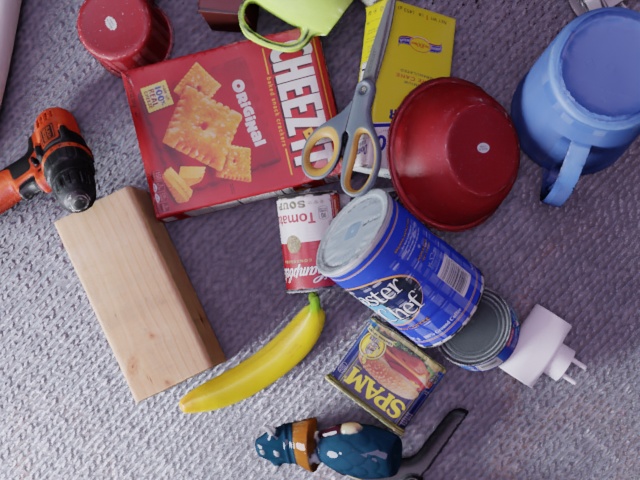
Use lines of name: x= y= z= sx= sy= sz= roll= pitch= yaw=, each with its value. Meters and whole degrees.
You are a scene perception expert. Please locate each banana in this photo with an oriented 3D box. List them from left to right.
banana: x=-0.061 y=0.125 z=1.131 sx=0.198 sy=0.069 sz=0.037 roll=-42 pitch=42 yaw=12

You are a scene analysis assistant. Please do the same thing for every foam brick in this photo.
foam brick: x=-0.095 y=-0.257 z=1.138 sx=0.053 sy=0.078 sz=0.051 roll=6 pitch=87 yaw=4

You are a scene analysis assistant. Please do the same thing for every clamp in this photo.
clamp: x=0.109 y=0.267 z=1.119 sx=0.171 sy=0.039 sz=0.120 roll=-33 pitch=70 yaw=9

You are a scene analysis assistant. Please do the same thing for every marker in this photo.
marker: x=0.077 y=-0.048 z=1.144 sx=0.121 sy=0.020 sz=0.020 roll=-8 pitch=87 yaw=5

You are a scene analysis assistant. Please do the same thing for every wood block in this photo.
wood block: x=-0.187 y=0.056 z=1.130 sx=0.090 sy=0.091 sz=0.206 roll=-26 pitch=86 yaw=4

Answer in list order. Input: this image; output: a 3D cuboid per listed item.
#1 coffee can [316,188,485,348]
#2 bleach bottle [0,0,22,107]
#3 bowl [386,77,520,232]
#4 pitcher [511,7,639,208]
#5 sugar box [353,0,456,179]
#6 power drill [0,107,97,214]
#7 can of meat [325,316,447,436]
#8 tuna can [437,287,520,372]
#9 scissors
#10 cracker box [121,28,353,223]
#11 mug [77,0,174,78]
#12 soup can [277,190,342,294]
coffee can: x=0.081 y=0.029 z=1.073 sx=0.140 sy=0.103 sz=0.103 roll=37 pitch=92 yaw=-24
bleach bottle: x=-0.398 y=-0.173 z=1.172 sx=0.102 sy=0.068 sz=0.251 roll=12 pitch=92 yaw=6
bowl: x=0.149 y=-0.089 z=1.083 sx=0.161 sy=0.055 sz=0.162 roll=1 pitch=89 yaw=-29
pitcher: x=0.256 y=-0.129 z=1.018 sx=0.145 sy=0.242 sz=0.149 roll=-27 pitch=85 yaw=4
sugar box: x=0.086 y=-0.152 z=1.108 sx=0.093 sy=0.048 sz=0.176 roll=9 pitch=81 yaw=-28
power drill: x=-0.316 y=-0.041 z=1.116 sx=0.188 sy=0.184 sz=0.057 roll=-37 pitch=126 yaw=5
can of meat: x=0.071 y=0.141 z=1.121 sx=0.102 sy=0.057 sz=0.084 roll=36 pitch=89 yaw=5
tuna can: x=0.162 y=0.093 z=1.107 sx=0.086 sy=0.033 sz=0.086 roll=-11 pitch=66 yaw=25
scissors: x=0.028 y=-0.142 z=1.073 sx=0.096 sy=0.016 sz=0.202 roll=-1 pitch=81 yaw=28
cracker box: x=-0.087 y=-0.122 z=1.135 sx=0.214 sy=0.072 sz=0.164 roll=-13 pitch=87 yaw=4
mug: x=-0.205 y=-0.235 z=1.145 sx=0.093 sy=0.081 sz=0.117 roll=30 pitch=91 yaw=5
soup can: x=-0.007 y=0.001 z=1.123 sx=0.068 sy=0.068 sz=0.102 roll=-6 pitch=92 yaw=5
